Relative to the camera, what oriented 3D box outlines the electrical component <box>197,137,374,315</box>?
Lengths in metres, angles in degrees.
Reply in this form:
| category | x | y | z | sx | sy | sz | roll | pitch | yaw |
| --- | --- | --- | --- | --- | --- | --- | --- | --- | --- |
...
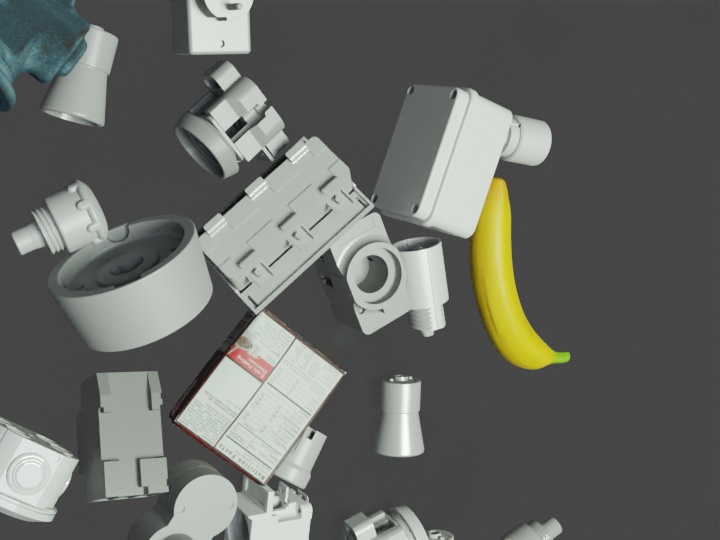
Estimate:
| category | x | y | z | sx | sy | sz | roll | pitch | yaw |
| --- | --- | --- | --- | --- | --- | --- | --- | --- | --- |
| electrical component | -0.061 | -0.039 | 0.804 | 0.121 | 0.063 | 0.078 | -43 | 76 | -9 |

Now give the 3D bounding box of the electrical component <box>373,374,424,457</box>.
| category | x | y | z | sx | sy | sz | roll | pitch | yaw |
| --- | --- | --- | --- | --- | --- | --- | --- | --- | --- |
| electrical component | 0.034 | 0.122 | 0.919 | 0.044 | 0.044 | 0.065 | -1 | 96 | -29 |

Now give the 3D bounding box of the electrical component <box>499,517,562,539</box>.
| category | x | y | z | sx | sy | sz | roll | pitch | yaw |
| --- | --- | --- | --- | --- | --- | --- | --- | --- | --- |
| electrical component | 0.163 | 0.258 | 1.018 | 0.062 | 0.043 | 0.043 | -30 | 113 | -23 |

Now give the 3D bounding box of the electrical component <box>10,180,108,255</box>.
| category | x | y | z | sx | sy | sz | roll | pitch | yaw |
| --- | --- | --- | --- | --- | --- | --- | --- | --- | --- |
| electrical component | -0.210 | -0.031 | 0.747 | 0.062 | 0.048 | 0.048 | -27 | 112 | -16 |

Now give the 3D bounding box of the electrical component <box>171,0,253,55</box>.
| category | x | y | z | sx | sy | sz | roll | pitch | yaw |
| --- | --- | --- | --- | --- | --- | --- | --- | --- | --- |
| electrical component | -0.099 | -0.194 | 0.758 | 0.047 | 0.076 | 0.083 | -7 | 104 | -28 |

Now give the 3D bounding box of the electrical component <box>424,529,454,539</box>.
| category | x | y | z | sx | sy | sz | roll | pitch | yaw |
| --- | --- | --- | --- | --- | --- | --- | --- | --- | --- |
| electrical component | 0.068 | 0.267 | 0.968 | 0.044 | 0.044 | 0.065 | -6 | 98 | -28 |

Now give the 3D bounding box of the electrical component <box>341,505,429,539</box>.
| category | x | y | z | sx | sy | sz | roll | pitch | yaw |
| --- | --- | --- | --- | --- | --- | --- | --- | --- | --- |
| electrical component | 0.024 | 0.239 | 0.928 | 0.057 | 0.058 | 0.078 | -24 | 111 | -21 |

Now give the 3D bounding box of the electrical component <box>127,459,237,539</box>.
| category | x | y | z | sx | sy | sz | roll | pitch | yaw |
| --- | --- | --- | --- | --- | --- | --- | --- | --- | --- |
| electrical component | -0.142 | 0.217 | 0.819 | 0.052 | 0.074 | 0.138 | 37 | 81 | -30 |

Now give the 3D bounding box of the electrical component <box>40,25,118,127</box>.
| category | x | y | z | sx | sy | sz | roll | pitch | yaw |
| --- | --- | --- | --- | --- | --- | --- | --- | --- | --- |
| electrical component | -0.190 | -0.135 | 0.739 | 0.044 | 0.044 | 0.065 | 15 | 88 | -31 |

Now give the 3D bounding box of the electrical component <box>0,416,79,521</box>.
| category | x | y | z | sx | sy | sz | roll | pitch | yaw |
| --- | --- | --- | --- | --- | --- | --- | --- | --- | --- |
| electrical component | -0.240 | 0.137 | 0.744 | 0.080 | 0.080 | 0.051 | 33 | 78 | -30 |

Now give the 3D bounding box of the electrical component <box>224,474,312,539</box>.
| category | x | y | z | sx | sy | sz | roll | pitch | yaw |
| --- | --- | --- | --- | --- | --- | --- | --- | --- | --- |
| electrical component | -0.074 | 0.206 | 0.871 | 0.064 | 0.042 | 0.081 | -1 | 106 | -34 |

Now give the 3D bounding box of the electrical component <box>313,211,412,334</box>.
| category | x | y | z | sx | sy | sz | roll | pitch | yaw |
| --- | --- | --- | --- | --- | --- | --- | --- | --- | --- |
| electrical component | 0.000 | 0.000 | 0.865 | 0.050 | 0.056 | 0.089 | -30 | 113 | -21 |

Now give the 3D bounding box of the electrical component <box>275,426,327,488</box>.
| category | x | y | z | sx | sy | sz | roll | pitch | yaw |
| --- | --- | --- | --- | --- | --- | --- | --- | --- | --- |
| electrical component | -0.053 | 0.149 | 0.876 | 0.040 | 0.040 | 0.046 | 34 | 78 | -30 |

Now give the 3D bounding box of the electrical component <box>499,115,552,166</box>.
| category | x | y | z | sx | sy | sz | roll | pitch | yaw |
| --- | --- | --- | --- | --- | --- | --- | --- | --- | --- |
| electrical component | 0.128 | -0.114 | 0.924 | 0.078 | 0.040 | 0.040 | 6 | 97 | -30 |

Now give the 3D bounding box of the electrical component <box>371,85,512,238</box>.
| category | x | y | z | sx | sy | sz | roll | pitch | yaw |
| --- | --- | --- | --- | --- | --- | --- | --- | --- | --- |
| electrical component | 0.064 | -0.090 | 0.871 | 0.057 | 0.078 | 0.113 | 18 | 91 | -34 |

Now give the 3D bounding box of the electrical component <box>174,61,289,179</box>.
| category | x | y | z | sx | sy | sz | roll | pitch | yaw |
| --- | --- | --- | --- | --- | --- | --- | --- | --- | --- |
| electrical component | -0.098 | -0.104 | 0.788 | 0.057 | 0.058 | 0.078 | -46 | 118 | -17 |

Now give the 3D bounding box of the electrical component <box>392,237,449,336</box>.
| category | x | y | z | sx | sy | sz | roll | pitch | yaw |
| --- | --- | --- | --- | --- | --- | --- | --- | --- | --- |
| electrical component | 0.052 | 0.017 | 0.906 | 0.043 | 0.043 | 0.081 | -17 | 108 | -26 |

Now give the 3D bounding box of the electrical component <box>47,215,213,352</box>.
| category | x | y | z | sx | sy | sz | roll | pitch | yaw |
| --- | --- | --- | --- | --- | --- | --- | --- | --- | --- |
| electrical component | -0.156 | 0.014 | 0.753 | 0.108 | 0.108 | 0.060 | -31 | 120 | -21 |
